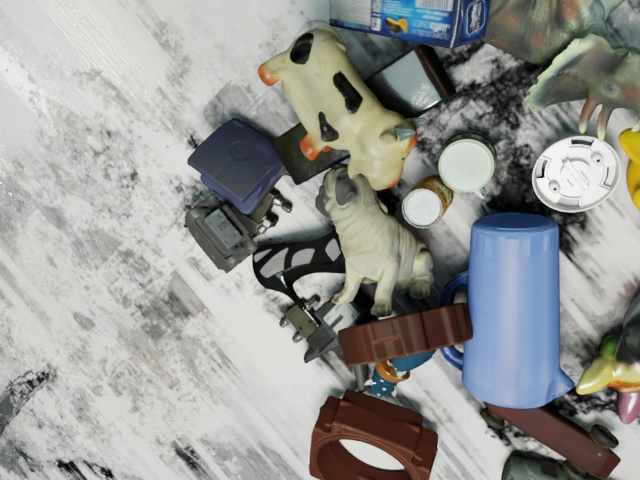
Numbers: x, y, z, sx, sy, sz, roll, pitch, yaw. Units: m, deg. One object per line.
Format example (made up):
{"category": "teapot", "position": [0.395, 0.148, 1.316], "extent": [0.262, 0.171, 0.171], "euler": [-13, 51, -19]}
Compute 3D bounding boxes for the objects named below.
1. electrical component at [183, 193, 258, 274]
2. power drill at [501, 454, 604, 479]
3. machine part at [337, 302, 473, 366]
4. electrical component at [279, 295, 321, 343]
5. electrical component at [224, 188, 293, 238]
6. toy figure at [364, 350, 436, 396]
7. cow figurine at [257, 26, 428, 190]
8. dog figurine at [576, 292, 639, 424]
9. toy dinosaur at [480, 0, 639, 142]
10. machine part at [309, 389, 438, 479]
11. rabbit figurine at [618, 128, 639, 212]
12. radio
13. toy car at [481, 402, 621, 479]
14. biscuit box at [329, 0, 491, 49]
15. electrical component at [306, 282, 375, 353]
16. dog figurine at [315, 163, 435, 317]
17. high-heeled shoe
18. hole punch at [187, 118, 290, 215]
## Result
{"category": "electrical component", "position": [-0.159, -0.008, 0.850], "extent": [0.115, 0.058, 0.134], "euler": [49, 160, -2]}
{"category": "power drill", "position": [0.382, 0.449, 0.841], "extent": [0.232, 0.086, 0.207], "euler": [23, 120, 13]}
{"category": "machine part", "position": [0.114, 0.128, 0.720], "extent": [0.179, 0.179, 0.056], "euler": [-18, 77, 26]}
{"category": "electrical component", "position": [-0.025, 0.134, 0.911], "extent": [0.094, 0.021, 0.063], "euler": [-40, 92, 27]}
{"category": "electrical component", "position": [-0.104, -0.054, 0.857], "extent": [0.102, 0.045, 0.078], "euler": [41, 120, 3]}
{"category": "toy figure", "position": [0.130, 0.194, 0.855], "extent": [0.064, 0.058, 0.154], "euler": [42, 123, 8]}
{"category": "cow figurine", "position": [0.033, -0.144, 0.601], "extent": [0.127, 0.085, 0.194], "euler": [-27, 97, 34]}
{"category": "dog figurine", "position": [0.421, 0.134, 0.657], "extent": [0.108, 0.191, 0.219], "euler": [32, 102, 0]}
{"category": "toy dinosaur", "position": [0.229, -0.278, 0.609], "extent": [0.405, 0.131, 0.192], "euler": [39, 118, 10]}
{"category": "machine part", "position": [0.085, 0.362, 0.900], "extent": [0.202, 0.087, 0.200], "euler": [14, 125, 14]}
{"category": "rabbit figurine", "position": [0.405, -0.064, 0.585], "extent": [0.122, 0.173, 0.162], "euler": [-19, 106, 30]}
{"category": "radio", "position": [0.060, -0.162, 0.703], "extent": [0.230, 0.131, 0.073], "euler": [-26, 98, 28]}
{"category": "toy car", "position": [0.343, 0.278, 0.806], "extent": [0.202, 0.053, 0.089], "euler": [29, 107, 13]}
{"category": "biscuit box", "position": [0.099, -0.274, 0.632], "extent": [0.203, 0.063, 0.059], "euler": [30, 133, 40]}
{"category": "electrical component", "position": [0.033, 0.125, 0.835], "extent": [0.075, 0.048, 0.119], "euler": [43, 115, 16]}
{"category": "dog figurine", "position": [0.083, -0.018, 0.712], "extent": [0.121, 0.172, 0.190], "euler": [5, 111, 36]}
{"category": "high-heeled shoe", "position": [-0.002, -0.003, 0.840], "extent": [0.248, 0.086, 0.145], "euler": [-46, 59, 12]}
{"category": "hole punch", "position": [-0.120, -0.114, 0.799], "extent": [0.142, 0.092, 0.116], "euler": [36, 88, 10]}
